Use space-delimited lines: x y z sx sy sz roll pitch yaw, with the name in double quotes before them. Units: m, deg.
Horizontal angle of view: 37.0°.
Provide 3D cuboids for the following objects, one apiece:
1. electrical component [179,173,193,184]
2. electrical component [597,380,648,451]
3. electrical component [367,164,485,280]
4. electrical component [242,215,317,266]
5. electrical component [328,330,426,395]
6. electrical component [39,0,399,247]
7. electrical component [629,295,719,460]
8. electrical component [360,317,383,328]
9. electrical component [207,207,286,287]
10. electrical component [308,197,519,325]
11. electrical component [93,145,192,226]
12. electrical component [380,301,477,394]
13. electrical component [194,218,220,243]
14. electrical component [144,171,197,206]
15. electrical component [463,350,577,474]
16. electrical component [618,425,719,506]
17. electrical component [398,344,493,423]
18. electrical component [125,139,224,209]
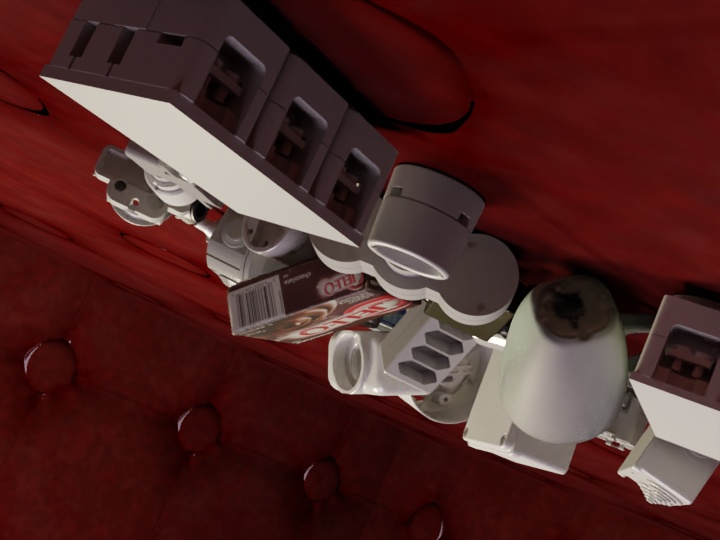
"electrical component" -0.110 -0.085 0.645 0.062 0.048 0.048 33 169 -12
"electrical component" 0.215 0.111 0.871 0.042 0.063 0.081 18 168 30
"electrical component" 0.036 -0.026 0.603 0.055 0.047 0.055 23 171 4
"electrical component" -0.049 -0.030 0.769 0.055 0.055 0.047 14 170 46
"electrical component" 0.014 0.080 0.933 0.059 0.053 0.095 3 176 -31
"electrical component" -0.059 -0.076 0.512 0.089 0.061 0.150 17 168 37
"electrical component" 0.232 0.076 0.644 0.105 0.060 0.186 20 170 24
"electrical component" -0.023 0.014 0.927 0.108 0.060 0.108 23 171 4
"electrical component" -0.076 -0.016 0.837 0.051 0.080 0.080 25 172 28
"electrical component" 0.032 -0.013 0.666 0.138 0.052 0.073 22 171 8
"electrical component" -0.171 -0.067 0.857 0.078 0.058 0.057 25 168 -8
"electrical component" 0.058 0.041 0.870 0.047 0.083 0.075 28 -152 -22
"electrical component" -0.128 -0.032 1.012 0.061 0.035 0.035 32 168 -30
"electrical component" -0.138 -0.073 0.785 0.040 0.040 0.078 23 171 7
"electrical component" 0.139 0.101 0.864 0.056 0.108 0.109 23 171 -10
"electrical component" 0.240 0.126 0.793 0.048 0.099 0.099 35 173 13
"electrical component" 0.078 0.087 0.982 0.099 0.099 0.064 32 174 -39
"electrical component" -0.116 -0.076 0.711 0.064 0.042 0.081 23 170 20
